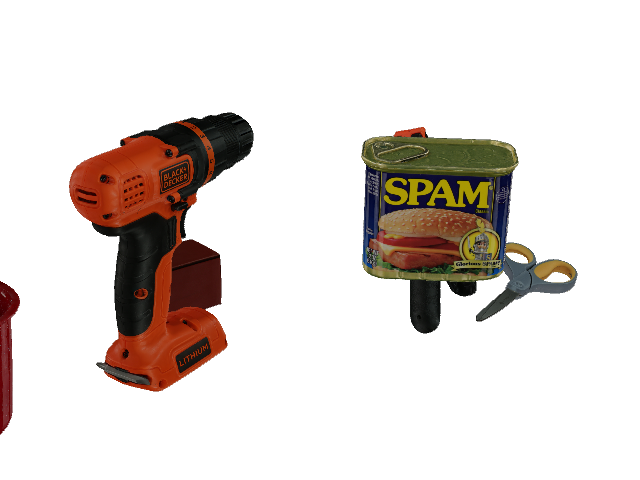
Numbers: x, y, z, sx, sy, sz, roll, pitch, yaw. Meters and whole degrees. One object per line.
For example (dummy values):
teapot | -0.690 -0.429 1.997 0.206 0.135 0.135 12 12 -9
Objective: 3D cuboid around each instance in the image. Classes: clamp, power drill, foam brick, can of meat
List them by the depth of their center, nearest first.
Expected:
can of meat | 0.077 -0.021 0.718 0.102 0.084 0.057 3 24 4
power drill | -0.110 0.004 0.806 0.057 0.188 0.184 12 24 31
clamp | 0.090 -0.007 0.913 0.039 0.171 0.120 -13 17 23
foam brick | -0.137 0.038 0.990 0.078 0.051 0.053 -17 26 -31

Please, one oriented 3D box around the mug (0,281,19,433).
mug | -0.230 0.077 0.622 0.093 0.081 0.117 12 22 19

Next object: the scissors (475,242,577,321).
scissors | 0.192 0.039 1.107 0.201 0.016 0.096 -11 37 -43
